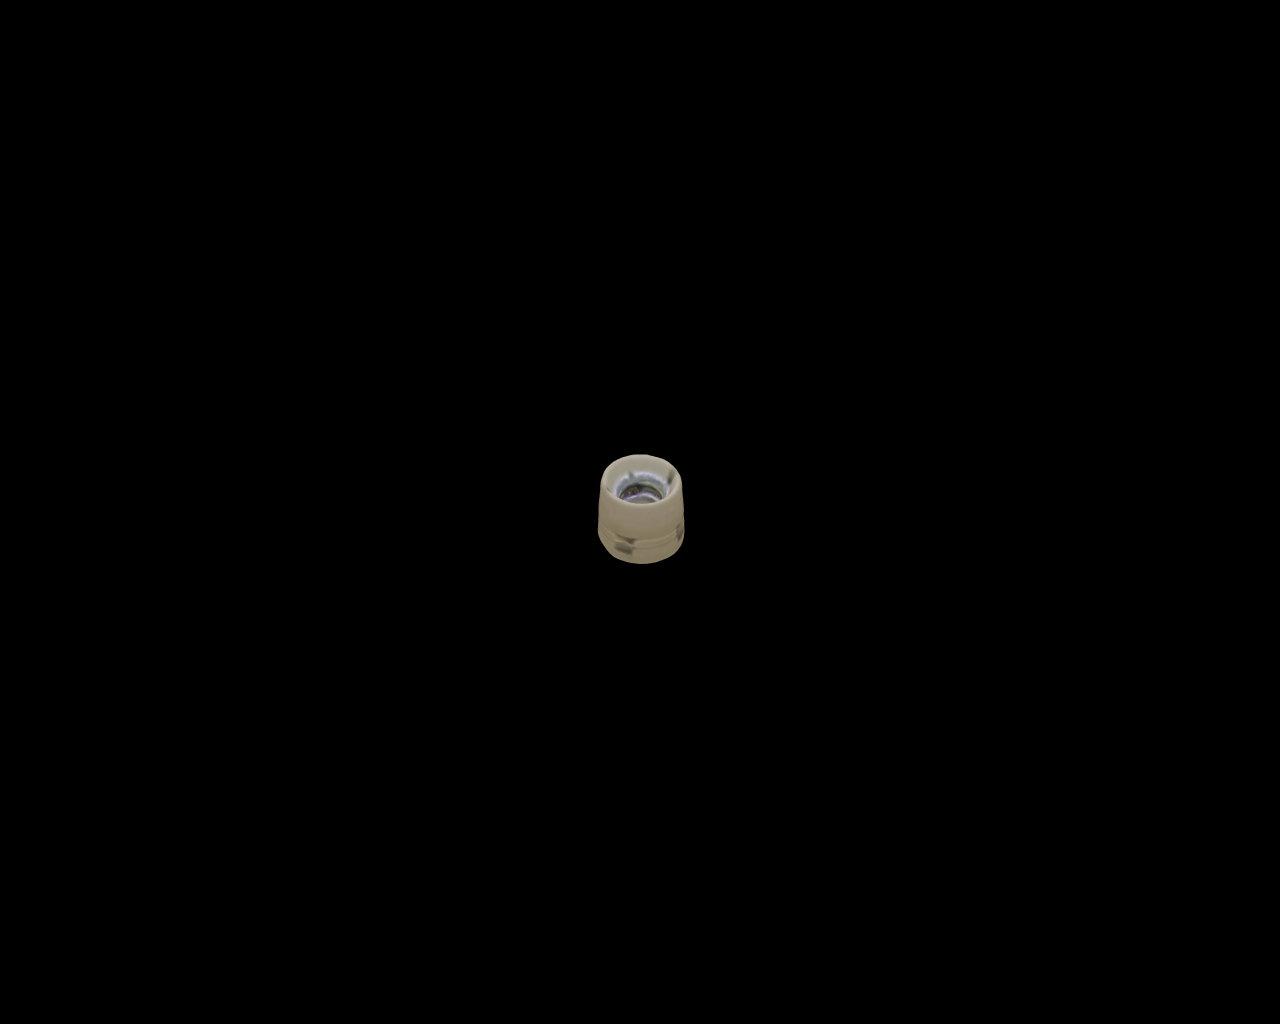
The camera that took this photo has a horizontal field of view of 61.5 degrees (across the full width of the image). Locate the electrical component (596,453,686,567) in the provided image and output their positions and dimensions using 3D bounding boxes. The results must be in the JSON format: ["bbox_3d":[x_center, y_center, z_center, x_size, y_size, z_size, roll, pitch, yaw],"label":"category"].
[{"bbox_3d":[0.001,-0.003,0.650,0.055,0.047,0.055,0,43,0],"label":"electrical component"}]
